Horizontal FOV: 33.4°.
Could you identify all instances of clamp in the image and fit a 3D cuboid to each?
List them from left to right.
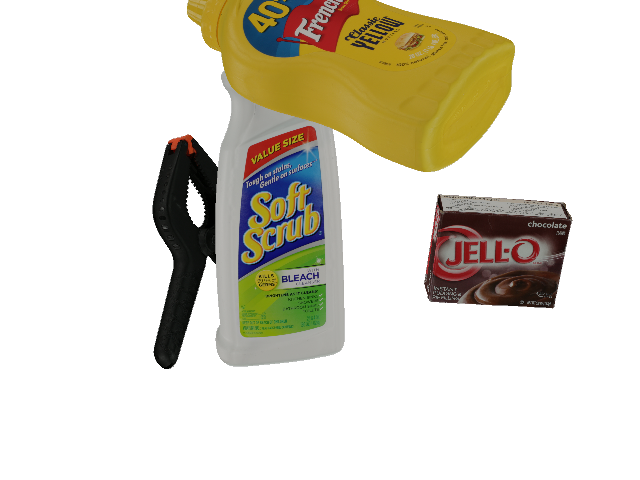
[{"bbox_3d":[-0.102,0.005,1.014,0.036,0.210,0.164,-8,0,44],"label":"clamp"}]

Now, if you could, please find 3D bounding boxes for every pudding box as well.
[{"bbox_3d":[0.151,0.009,0.916,0.113,0.090,0.039,2,31,-3],"label":"pudding box"}]

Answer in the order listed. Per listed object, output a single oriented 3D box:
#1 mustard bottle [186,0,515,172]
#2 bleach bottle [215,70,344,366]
[{"bbox_3d":[0.003,-0.104,0.593,0.192,0.058,0.096,24,50,27],"label":"mustard bottle"},{"bbox_3d":[-0.037,-0.036,0.778,0.102,0.251,0.068,-6,20,-4],"label":"bleach bottle"}]
